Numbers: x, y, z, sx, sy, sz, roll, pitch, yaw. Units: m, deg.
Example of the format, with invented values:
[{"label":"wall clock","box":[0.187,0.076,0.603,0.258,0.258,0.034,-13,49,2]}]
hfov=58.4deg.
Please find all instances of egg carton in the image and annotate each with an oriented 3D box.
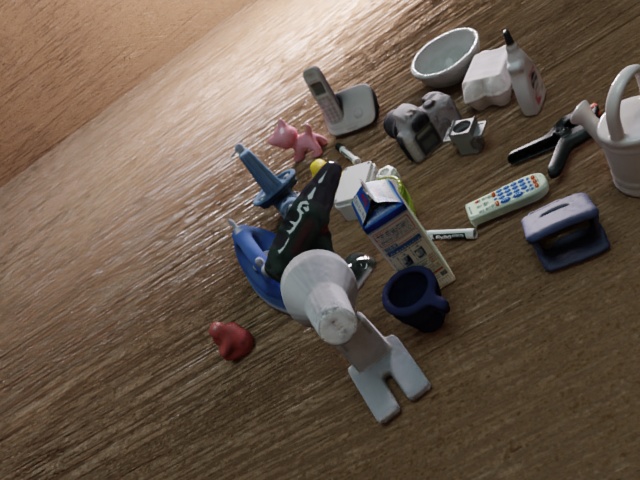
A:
[{"label":"egg carton","box":[0.360,-0.341,1.195,0.107,0.070,0.150,-3,50,41]}]

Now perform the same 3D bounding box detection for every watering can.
[{"label":"watering can","box":[0.443,-0.160,0.818,0.172,0.195,0.101,1,53,43]}]

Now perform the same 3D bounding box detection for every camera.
[{"label":"camera","box":[0.202,-0.258,1.226,0.143,0.101,0.136,-44,36,-4]}]

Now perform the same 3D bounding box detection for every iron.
[{"label":"iron","box":[-0.110,0.047,1.156,0.118,0.142,0.257,-42,35,-1]}]

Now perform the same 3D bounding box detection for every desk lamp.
[{"label":"desk lamp","box":[0.044,0.132,0.860,0.118,0.214,0.202,-40,35,2]}]

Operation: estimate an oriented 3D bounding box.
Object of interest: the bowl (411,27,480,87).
[{"label":"bowl","box":[0.298,-0.405,1.317,0.167,0.075,0.167,-25,39,22]}]

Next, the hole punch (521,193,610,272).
[{"label":"hole punch","box":[0.353,-0.024,0.846,0.108,0.091,0.101,-26,38,20]}]

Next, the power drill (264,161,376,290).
[{"label":"power drill","box":[0.009,0.004,1.034,0.075,0.209,0.230,17,65,50]}]

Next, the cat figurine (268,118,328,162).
[{"label":"cat figurine","box":[-0.064,-0.262,1.463,0.127,0.118,0.067,-10,46,36]}]

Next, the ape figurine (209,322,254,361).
[{"label":"ape figurine","box":[-0.180,0.189,1.113,0.076,0.092,0.078,-8,47,38]}]

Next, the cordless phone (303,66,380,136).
[{"label":"cordless phone","box":[0.050,-0.353,1.395,0.147,0.186,0.094,-14,43,33]}]

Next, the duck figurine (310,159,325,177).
[{"label":"duck figurine","box":[0.014,-0.143,1.291,0.077,0.086,0.104,-43,35,-3]}]

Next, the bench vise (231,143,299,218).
[{"label":"bench vise","box":[-0.091,-0.120,1.249,0.121,0.220,0.206,-51,37,-14]}]

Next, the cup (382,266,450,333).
[{"label":"cup","box":[0.164,0.103,0.882,0.117,0.095,0.092,17,64,50]}]

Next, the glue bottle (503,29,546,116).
[{"label":"glue bottle","box":[0.374,-0.319,1.069,0.037,0.174,0.078,-5,49,39]}]
